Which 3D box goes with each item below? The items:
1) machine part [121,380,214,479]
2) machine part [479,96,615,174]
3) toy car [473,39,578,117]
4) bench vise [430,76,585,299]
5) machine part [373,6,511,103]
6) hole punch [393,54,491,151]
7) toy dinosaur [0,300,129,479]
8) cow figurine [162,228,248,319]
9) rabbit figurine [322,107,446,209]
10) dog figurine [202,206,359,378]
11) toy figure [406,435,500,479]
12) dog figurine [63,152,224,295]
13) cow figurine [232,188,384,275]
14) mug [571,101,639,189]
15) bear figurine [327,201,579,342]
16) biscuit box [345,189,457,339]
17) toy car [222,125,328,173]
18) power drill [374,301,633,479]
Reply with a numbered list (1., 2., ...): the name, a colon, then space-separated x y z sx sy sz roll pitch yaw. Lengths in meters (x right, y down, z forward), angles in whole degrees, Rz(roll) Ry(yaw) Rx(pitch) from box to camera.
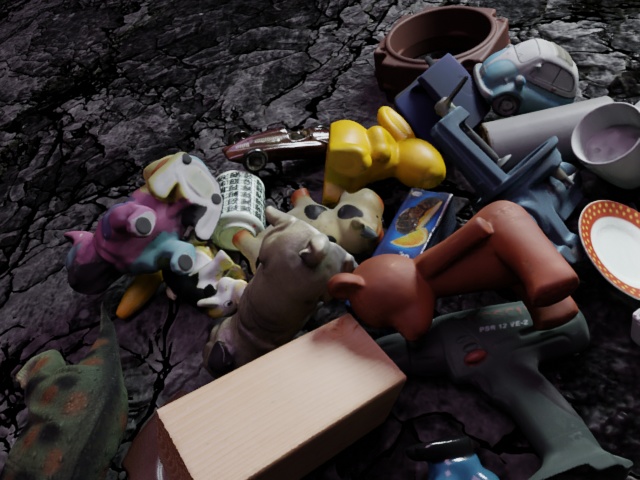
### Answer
1. machine part: -0.115 0.231 0.547 0.179 0.056 0.179 -10 45 10
2. machine part: 0.310 -0.139 0.734 0.243 0.079 0.079 -11 46 7
3. toy car: 0.309 -0.227 0.767 0.162 0.103 0.109 20 46 -11
4. bench vise: 0.211 -0.069 0.640 0.224 0.129 0.240 -38 84 -27
5. machine part: 0.210 -0.322 0.930 0.201 0.087 0.201 16 57 29
6. hole punch: 0.189 -0.207 0.786 0.116 0.092 0.142 -42 93 -16
7. toy dinosaur: -0.252 0.212 0.528 0.192 0.131 0.405 -15 50 30
8. cow figurine: -0.149 0.059 0.707 0.098 0.068 0.168 -41 44 -12
9. rabbit figurine: 0.093 -0.113 0.778 0.173 0.121 0.162 6 40 5
10. dog figurine: -0.055 0.076 0.571 0.121 0.172 0.190 33 80 10
11. toy figure: 0.122 0.240 0.405 0.089 0.082 0.180 -18 72 16
12. dog figurine: -0.251 -0.015 0.724 0.219 0.108 0.191 -10 47 39
13. cow figurine: -0.001 -0.002 0.701 0.195 0.085 0.127 -34 57 -5
14. mug: 0.375 -0.116 0.659 0.109 0.107 0.081 -52 43 9
15. bear figurine: 0.119 0.048 0.505 0.196 0.120 0.132 -29 57 7
16. biscuit box: 0.104 0.027 0.658 0.059 0.062 0.203 13 53 30
17. toy car: -0.050 -0.148 0.837 0.202 0.053 0.089 -7 37 -23
18. power drill: 0.168 0.155 0.516 0.232 0.085 0.207 -18 38 -1
